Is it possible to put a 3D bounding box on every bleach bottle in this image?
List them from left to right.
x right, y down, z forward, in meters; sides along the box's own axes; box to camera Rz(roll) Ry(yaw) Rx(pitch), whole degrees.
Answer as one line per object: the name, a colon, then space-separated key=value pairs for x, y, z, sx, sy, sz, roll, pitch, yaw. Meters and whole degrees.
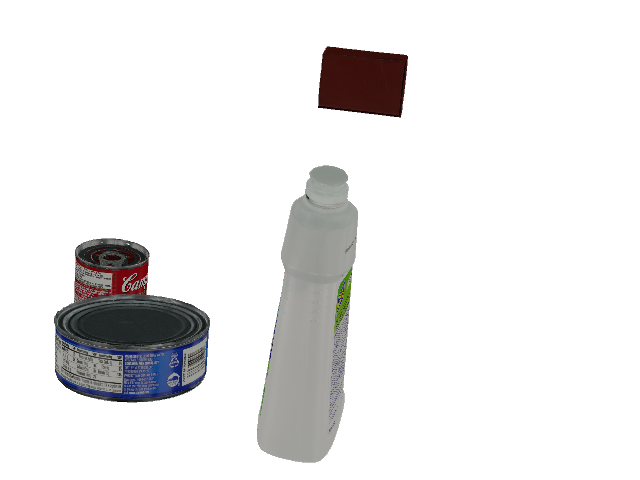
bleach bottle: x=-0.005 y=0.053 z=0.841 sx=0.068 sy=0.251 sz=0.102 roll=11 pitch=33 yaw=6

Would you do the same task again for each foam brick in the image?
foam brick: x=0.039 y=-0.146 z=0.979 sx=0.078 sy=0.051 sz=0.053 roll=7 pitch=18 yaw=5

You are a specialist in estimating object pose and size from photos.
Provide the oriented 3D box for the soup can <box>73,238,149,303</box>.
soup can: x=-0.198 y=0.058 z=1.000 sx=0.068 sy=0.102 sz=0.068 roll=6 pitch=21 yaw=-3

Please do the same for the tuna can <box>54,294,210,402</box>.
tuna can: x=-0.105 y=0.059 z=0.597 sx=0.086 sy=0.034 sz=0.086 roll=4 pitch=15 yaw=-1
